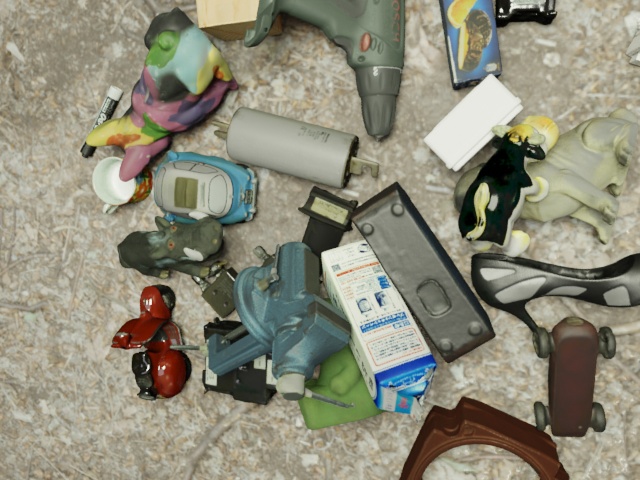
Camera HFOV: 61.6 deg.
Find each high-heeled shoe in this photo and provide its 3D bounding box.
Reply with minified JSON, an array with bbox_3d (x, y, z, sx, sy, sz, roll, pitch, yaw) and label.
[{"bbox_3d":[0.320,0.025,0.672,0.249,0.086,0.145,-35,91,21],"label":"high-heeled shoe"}]

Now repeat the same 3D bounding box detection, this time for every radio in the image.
[{"bbox_3d":[0.133,0.038,0.694,0.073,0.131,0.229,-35,90,14],"label":"radio"}]

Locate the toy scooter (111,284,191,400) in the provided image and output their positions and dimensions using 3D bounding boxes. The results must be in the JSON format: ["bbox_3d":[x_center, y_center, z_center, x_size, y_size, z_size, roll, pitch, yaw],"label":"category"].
[{"bbox_3d":[-0.255,0.164,0.802,0.075,0.135,0.183,-4,99,12],"label":"toy scooter"}]

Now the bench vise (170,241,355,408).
[{"bbox_3d":[-0.071,0.122,0.697,0.241,0.128,0.224,-31,52,28],"label":"bench vise"}]

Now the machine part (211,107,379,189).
[{"bbox_3d":[-0.037,-0.127,0.736,0.243,0.079,0.079,17,102,11],"label":"machine part"}]

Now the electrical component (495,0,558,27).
[{"bbox_3d":[0.252,-0.325,0.654,0.075,0.048,0.119,-1,98,13],"label":"electrical component"}]

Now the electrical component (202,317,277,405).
[{"bbox_3d":[-0.107,0.181,0.810,0.134,0.058,0.114,7,102,12],"label":"electrical component"}]

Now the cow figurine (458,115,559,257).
[{"bbox_3d":[0.204,-0.070,0.591,0.068,0.098,0.167,19,88,41],"label":"cow figurine"}]

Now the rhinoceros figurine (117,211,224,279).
[{"bbox_3d":[-0.205,0.005,0.757,0.190,0.112,0.073,-8,65,35],"label":"rhinoceros figurine"}]

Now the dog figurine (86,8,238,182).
[{"bbox_3d":[-0.223,-0.183,0.725,0.219,0.191,0.108,-45,90,1],"label":"dog figurine"}]

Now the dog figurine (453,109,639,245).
[{"bbox_3d":[0.275,-0.092,0.668,0.191,0.121,0.172,16,69,27],"label":"dog figurine"}]

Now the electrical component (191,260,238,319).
[{"bbox_3d":[-0.141,0.075,0.808,0.078,0.045,0.102,-37,89,14],"label":"electrical component"}]

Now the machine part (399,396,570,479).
[{"bbox_3d":[0.222,0.340,0.744,0.202,0.087,0.200,24,103,10],"label":"machine part"}]

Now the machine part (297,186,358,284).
[{"bbox_3d":[-0.002,-0.002,0.769,0.084,0.039,0.138,19,101,2],"label":"machine part"}]

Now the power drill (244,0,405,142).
[{"bbox_3d":[0.015,-0.252,0.666,0.207,0.086,0.231,7,95,-18],"label":"power drill"}]

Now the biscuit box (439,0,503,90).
[{"bbox_3d":[0.180,-0.296,0.668,0.059,0.063,0.202,-9,97,13],"label":"biscuit box"}]

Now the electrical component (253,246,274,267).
[{"bbox_3d":[-0.075,0.055,0.801,0.063,0.021,0.094,-43,88,16],"label":"electrical component"}]

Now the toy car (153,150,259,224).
[{"bbox_3d":[-0.175,-0.067,0.765,0.162,0.103,0.109,10,102,13],"label":"toy car"}]

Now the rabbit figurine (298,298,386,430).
[{"bbox_3d":[0.035,0.161,0.748,0.159,0.121,0.170,-14,80,11],"label":"rabbit figurine"}]

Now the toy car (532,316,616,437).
[{"bbox_3d":[0.324,0.181,0.695,0.089,0.053,0.201,-6,122,13],"label":"toy car"}]
